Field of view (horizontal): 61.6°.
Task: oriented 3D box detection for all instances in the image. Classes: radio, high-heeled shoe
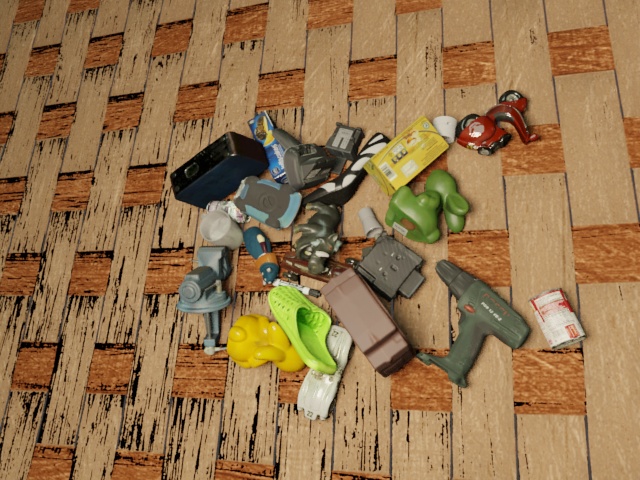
[{"bbox_3d":[-0.252,-0.167,1.320,0.230,0.131,0.073,-31,66,25],"label":"radio"},{"bbox_3d":[0.061,-0.168,1.278,0.249,0.086,0.145,-15,65,6],"label":"high-heeled shoe"}]

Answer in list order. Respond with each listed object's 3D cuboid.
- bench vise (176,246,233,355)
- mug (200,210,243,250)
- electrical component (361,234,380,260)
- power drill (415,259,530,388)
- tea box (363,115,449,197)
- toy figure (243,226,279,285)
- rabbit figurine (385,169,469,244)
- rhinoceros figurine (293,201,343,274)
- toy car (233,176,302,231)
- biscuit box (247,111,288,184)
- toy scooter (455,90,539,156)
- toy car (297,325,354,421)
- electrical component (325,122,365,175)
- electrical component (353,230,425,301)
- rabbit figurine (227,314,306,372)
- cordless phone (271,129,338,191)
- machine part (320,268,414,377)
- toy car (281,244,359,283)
[{"bbox_3d":[-0.254,0.139,1.233,0.129,0.224,0.240,-3,102,0],"label":"bench vise"},{"bbox_3d":[-0.239,-0.021,1.306,0.110,0.107,0.081,28,80,29],"label":"mug"},{"bbox_3d":[0.124,0.034,1.211,0.063,0.021,0.094,-14,74,13],"label":"electrical component"},{"bbox_3d":[0.282,0.175,1.084,0.232,0.086,0.207,35,76,23],"label":"power drill"},{"bbox_3d":[0.194,-0.189,1.212,0.169,0.068,0.098,-39,92,-14],"label":"tea box"},{"bbox_3d":[-0.135,0.037,1.274,0.058,0.064,0.154,-26,63,-8],"label":"toy figure"},{"bbox_3d":[0.247,-0.084,1.169,0.159,0.121,0.170,33,68,22],"label":"rabbit figurine"},{"bbox_3d":[-0.002,-0.004,1.208,0.112,0.073,0.190,11,47,6],"label":"rhinoceros figurine"},{"bbox_3d":[-0.121,-0.083,1.291,0.162,0.103,0.109,20,80,13],"label":"toy car"},{"bbox_3d":[-0.117,-0.230,1.368,0.059,0.062,0.203,-30,64,8],"label":"biscuit box"},{"bbox_3d":[0.404,-0.245,1.198,0.184,0.075,0.135,-33,65,-1],"label":"toy scooter"},{"bbox_3d":[0.013,0.280,1.139,0.074,0.056,0.201,16,76,23],"label":"toy car"},{"bbox_3d":[0.053,-0.223,1.318,0.075,0.047,0.119,22,77,25],"label":"electrical component"},{"bbox_3d":[0.155,0.063,1.154,0.134,0.058,0.115,37,81,9],"label":"electrical component"},{"bbox_3d":[-0.106,0.225,1.162,0.173,0.162,0.122,25,67,7],"label":"rabbit figurine"},{"bbox_3d":[-0.064,-0.207,1.279,0.184,0.146,0.088,43,123,15],"label":"cordless phone"},{"bbox_3d":[0.098,0.165,1.073,0.087,0.200,0.202,-37,63,0],"label":"machine part"},{"bbox_3d":[0.000,0.066,1.226,0.202,0.053,0.089,16,79,22],"label":"toy car"}]
